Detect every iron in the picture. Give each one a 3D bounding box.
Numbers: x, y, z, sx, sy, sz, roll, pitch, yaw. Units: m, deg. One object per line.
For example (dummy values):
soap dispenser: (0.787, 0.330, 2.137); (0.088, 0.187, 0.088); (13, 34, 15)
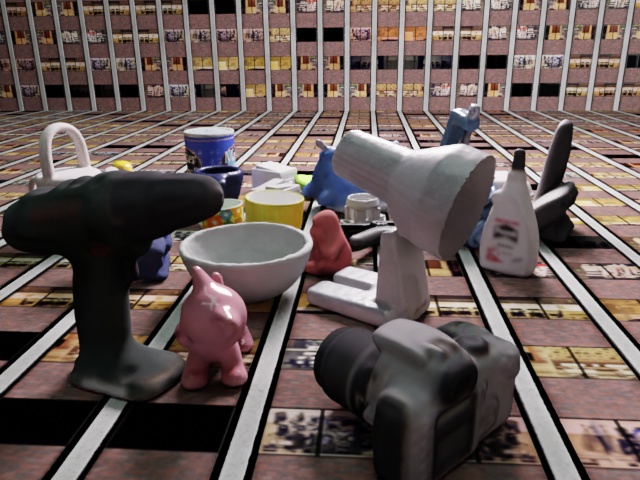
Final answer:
iron: (0.098, -0.132, 1.107); (0.259, 0.141, 0.118); (-9, 21, -23)

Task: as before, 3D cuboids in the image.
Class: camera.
camera: (0.072, 0.107, 0.473); (0.144, 0.101, 0.136); (-17, 25, -39)

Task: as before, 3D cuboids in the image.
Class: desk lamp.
desk lamp: (0.086, -0.013, 0.649); (0.202, 0.214, 0.118); (13, 23, 34)

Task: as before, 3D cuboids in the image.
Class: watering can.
watering can: (-0.390, -0.088, 0.910); (0.173, 0.194, 0.101); (-1, 19, -2)

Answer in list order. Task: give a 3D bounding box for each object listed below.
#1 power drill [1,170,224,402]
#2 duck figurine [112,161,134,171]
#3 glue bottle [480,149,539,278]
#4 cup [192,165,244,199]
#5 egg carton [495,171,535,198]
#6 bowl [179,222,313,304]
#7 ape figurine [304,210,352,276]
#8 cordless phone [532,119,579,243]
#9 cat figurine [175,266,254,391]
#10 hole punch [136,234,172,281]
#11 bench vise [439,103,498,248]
power drill: (-0.182, 0.035, 0.524); (0.229, 0.208, 0.076); (6, 20, 20)
duck figurine: (-0.403, -0.120, 1.168); (0.104, 0.086, 0.078); (14, 24, 36)
glue bottle: (0.263, -0.038, 0.781); (0.077, 0.173, 0.037); (13, 23, 34)
cup: (-0.179, -0.079, 1.030); (0.092, 0.095, 0.117); (-6, 20, -14)
egg carton: (0.320, -0.090, 1.088); (0.150, 0.069, 0.107); (-2, 19, -5)
bowl: (-0.091, 0.035, 0.728); (0.167, 0.075, 0.167); (0, 19, 0)
ape figurine: (0.007, 0.003, 0.792); (0.076, 0.092, 0.077); (-3, 19, -8)
cordless phone: (0.373, -0.099, 0.936); (0.093, 0.185, 0.148); (9, 21, 26)
cat figurine: (-0.101, 0.075, 0.546); (0.067, 0.118, 0.127); (-2, 19, -5)
hole punch: (-0.259, 0.003, 0.801); (0.101, 0.091, 0.108); (-5, 19, -12)
bench vise: (0.197, -0.113, 0.928); (0.122, 0.220, 0.206); (-18, 25, -40)
